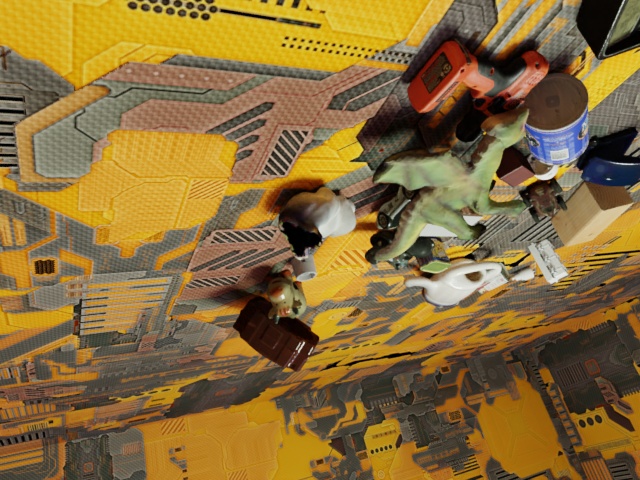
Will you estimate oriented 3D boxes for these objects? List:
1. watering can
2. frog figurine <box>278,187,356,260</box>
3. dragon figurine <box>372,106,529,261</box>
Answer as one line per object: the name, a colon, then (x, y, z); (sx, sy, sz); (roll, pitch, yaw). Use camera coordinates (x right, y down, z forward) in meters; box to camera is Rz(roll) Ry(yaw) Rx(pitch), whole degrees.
watering can: (0.366, 0.125, 1.516); (0.349, 0.106, 0.220); (-7, 154, -20)
frog figurine: (0.003, -0.049, 0.975); (0.162, 0.123, 0.134); (-43, 162, -36)
dragon figurine: (0.189, -0.087, 0.895); (0.405, 0.125, 0.240); (-33, 132, 30)
